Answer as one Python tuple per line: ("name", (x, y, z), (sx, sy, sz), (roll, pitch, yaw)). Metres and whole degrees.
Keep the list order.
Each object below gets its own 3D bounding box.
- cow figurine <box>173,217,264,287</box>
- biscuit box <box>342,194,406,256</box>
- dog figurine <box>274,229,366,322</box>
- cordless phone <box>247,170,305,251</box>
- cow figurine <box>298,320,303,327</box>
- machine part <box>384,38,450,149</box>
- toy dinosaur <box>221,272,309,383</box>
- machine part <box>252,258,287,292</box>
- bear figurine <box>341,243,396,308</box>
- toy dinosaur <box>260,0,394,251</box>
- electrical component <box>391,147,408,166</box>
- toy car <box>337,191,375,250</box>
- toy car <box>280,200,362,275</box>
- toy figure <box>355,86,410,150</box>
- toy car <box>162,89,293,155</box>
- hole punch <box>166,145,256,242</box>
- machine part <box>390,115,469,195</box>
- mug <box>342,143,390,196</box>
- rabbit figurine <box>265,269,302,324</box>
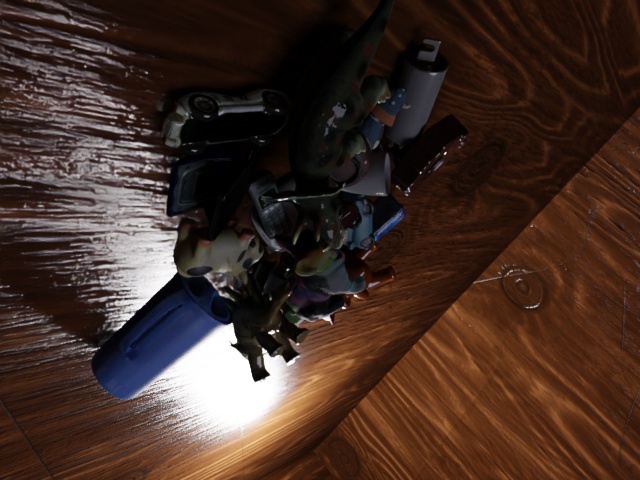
("cow figurine", (-0.170, 0.025, 0.937), (0.195, 0.086, 0.127), (-8, 133, -55))
("biscuit box", (0.116, -0.024, 1.310), (0.202, 0.063, 0.059), (-42, 157, 2))
("dog figurine", (-0.024, 0.060, 0.979), (0.191, 0.108, 0.219), (-39, 151, 14))
("cordless phone", (-0.060, -0.079, 0.933), (0.146, 0.089, 0.184), (-35, 151, -13))
("cow figurine", (-0.059, 0.157, 1.344), (0.098, 0.068, 0.167), (-43, 160, -12))
("machine part", (0.172, -0.258, 0.982), (0.079, 0.079, 0.243), (-28, 152, -29))
("toy dinosaur", (-0.131, 0.184, 1.116), (0.105, 0.199, 0.471), (-22, 158, -29))
("machine part", (-0.083, 0.093, 1.130), (0.084, 0.139, 0.039), (-61, 178, 30))
("bear figurine", (0.080, 0.071, 1.181), (0.132, 0.120, 0.196), (-34, 171, 10))
("toy dinosaur", (0.011, -0.170, 0.770), (0.192, 0.131, 0.404), (-57, 164, -51))
("electrical component", (0.205, -0.180, 1.201), (0.075, 0.048, 0.119), (-39, 154, -4))
("toy car", (0.057, -0.044, 1.145), (0.103, 0.109, 0.161), (-18, 142, -11))
("toy car", (-0.002, -0.003, 1.069), (0.202, 0.053, 0.089), (-45, 155, 21))
("toy figure", (0.095, -0.214, 0.963), (0.064, 0.058, 0.154), (23, 118, -41))
("toy car", (-0.121, -0.164, 0.728), (0.202, 0.056, 0.073), (-17, 153, -41))
("hole punch", (-0.162, -0.078, 0.798), (0.116, 0.092, 0.142), (-58, 172, -48))
("machine part", (0.218, -0.166, 1.074), (0.179, 0.056, 0.179), (-41, 169, -10))
("mug", (0.078, -0.137, 1.028), (0.107, 0.109, 0.080), (-1, 171, 13))
("rabbit figurine", (-0.028, 0.086, 1.208), (0.159, 0.121, 0.170), (-21, 151, -51))
